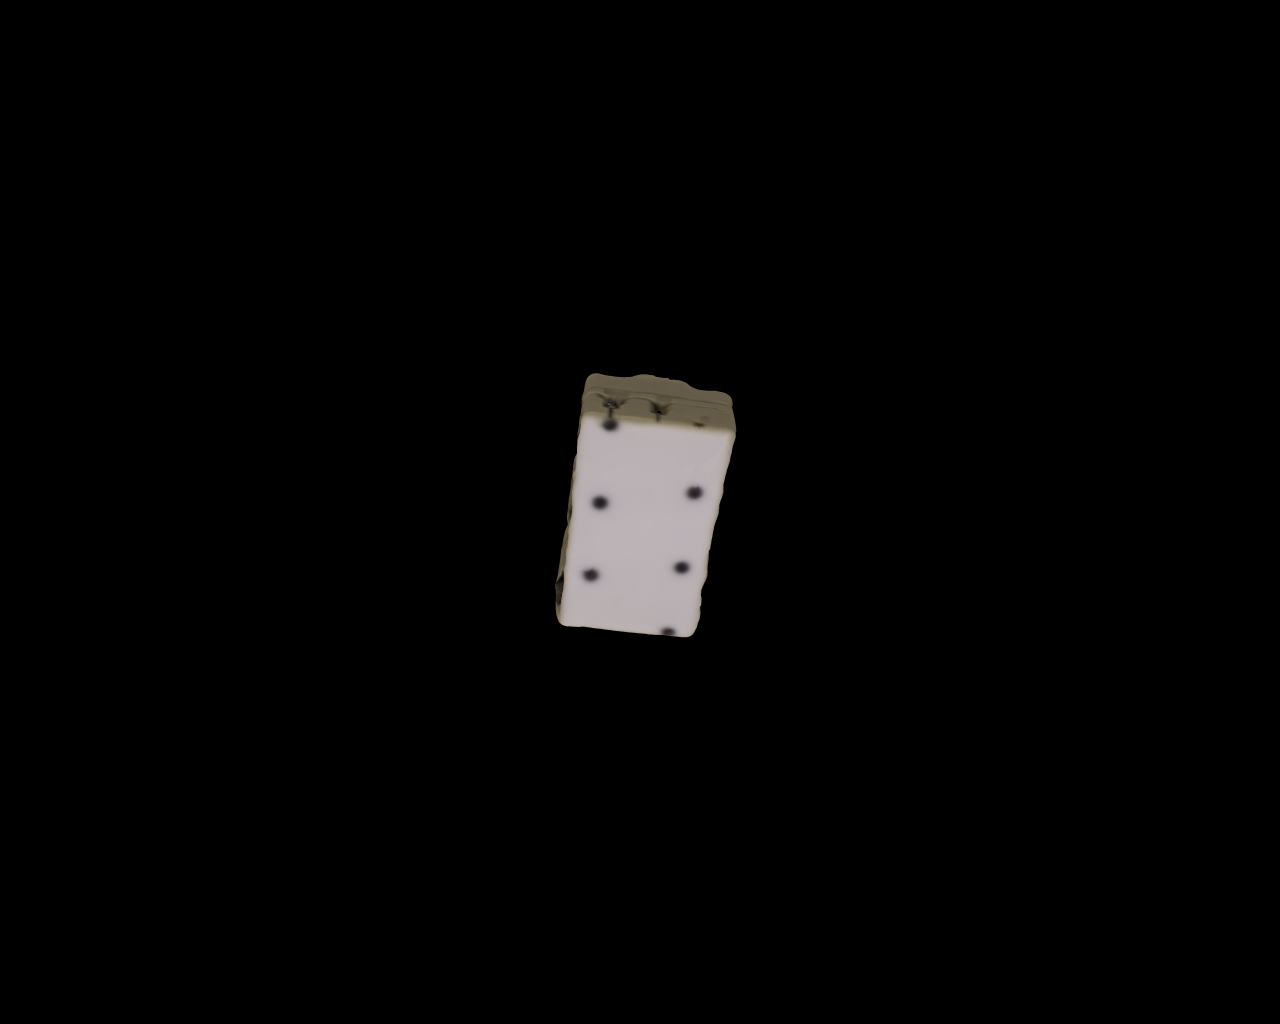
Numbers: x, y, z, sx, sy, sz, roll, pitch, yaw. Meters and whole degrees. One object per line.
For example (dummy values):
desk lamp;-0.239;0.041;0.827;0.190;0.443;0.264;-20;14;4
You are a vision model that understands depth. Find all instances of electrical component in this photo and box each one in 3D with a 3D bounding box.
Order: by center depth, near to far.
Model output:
electrical component;0.001;-0.003;0.650;0.089;0.150;0.062;7;32;-5
